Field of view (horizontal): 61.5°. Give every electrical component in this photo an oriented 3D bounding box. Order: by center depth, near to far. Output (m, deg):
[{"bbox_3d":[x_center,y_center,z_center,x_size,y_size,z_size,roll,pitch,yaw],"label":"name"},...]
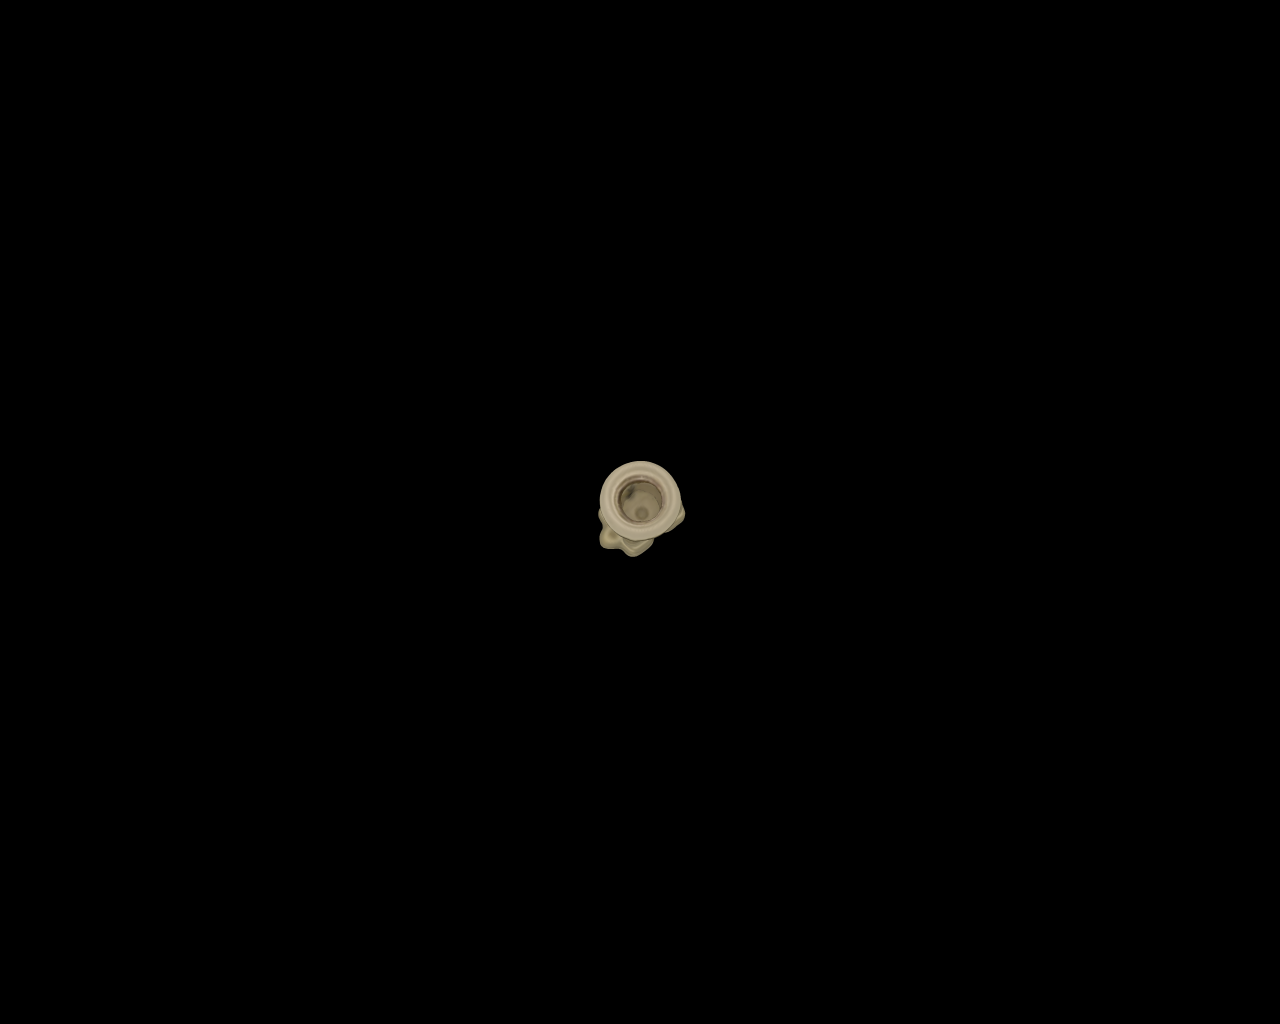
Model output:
[{"bbox_3d":[0.001,-0.003,0.650,0.066,0.048,0.055,-38,-9,-7],"label":"electrical component"}]
